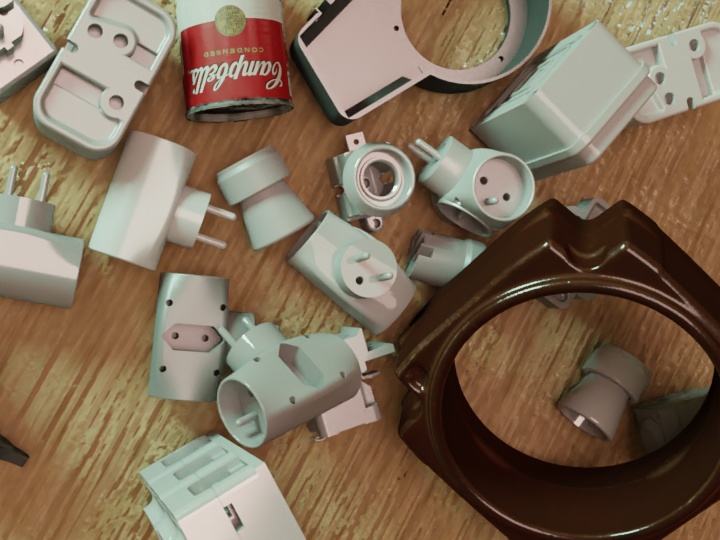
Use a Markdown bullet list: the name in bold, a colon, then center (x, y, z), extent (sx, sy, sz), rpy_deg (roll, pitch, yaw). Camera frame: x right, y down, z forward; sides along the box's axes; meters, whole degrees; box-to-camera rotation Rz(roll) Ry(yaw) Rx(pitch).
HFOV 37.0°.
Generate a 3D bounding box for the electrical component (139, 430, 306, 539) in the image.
- **electrical component**: center (-0.079, 0.154, 0.623), extent (0.062, 0.150, 0.089), rpy_deg (-29, 98, -17)

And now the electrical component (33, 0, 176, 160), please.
- **electrical component**: center (-0.155, -0.117, 0.651), extent (0.054, 0.059, 0.095), rpy_deg (29, 81, -15)

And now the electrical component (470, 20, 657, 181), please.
- **electrical component**: center (0.133, -0.107, 0.711), extent (0.057, 0.113, 0.078), rpy_deg (43, 78, -9)

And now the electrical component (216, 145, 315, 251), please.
- **electrical component**: center (-0.061, -0.046, 0.686), extent (0.045, 0.045, 0.055), rpy_deg (-31, 98, -15)

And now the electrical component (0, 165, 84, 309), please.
- **electrical component**: center (-0.204, -0.022, 0.642), extent (0.077, 0.044, 0.079), rpy_deg (11, 86, -17)

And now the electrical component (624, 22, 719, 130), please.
- **electrical component**: center (0.211, -0.135, 0.763), extent (0.095, 0.059, 0.053), rpy_deg (-19, 95, -16)

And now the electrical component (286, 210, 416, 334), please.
- **electrical component**: center (0.000, 0.000, 0.685), extent (0.077, 0.079, 0.044), rpy_deg (40, 75, -11)

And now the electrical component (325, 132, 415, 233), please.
- **electrical component**: center (0.007, -0.058, 0.702), extent (0.048, 0.055, 0.066), rpy_deg (-16, 94, -17)

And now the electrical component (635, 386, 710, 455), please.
- **electrical component**: center (0.236, 0.114, 0.758), extent (0.080, 0.080, 0.051), rpy_deg (-13, 88, -17)

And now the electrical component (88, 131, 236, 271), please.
- **electrical component**: center (-0.117, -0.036, 0.666), extent (0.079, 0.043, 0.077), rpy_deg (19, 86, -10)

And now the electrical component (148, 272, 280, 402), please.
- **electrical component**: center (-0.090, 0.043, 0.677), extent (0.079, 0.043, 0.077), rpy_deg (6, 88, -16)

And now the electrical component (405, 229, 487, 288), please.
- **electrical component**: center (0.057, -0.005, 0.726), extent (0.046, 0.040, 0.040), rpy_deg (16, 85, -11)

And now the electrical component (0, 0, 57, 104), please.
- **electrical component**: center (-0.215, -0.140, 0.624), extent (0.047, 0.077, 0.065), rpy_deg (-40, 100, -14)

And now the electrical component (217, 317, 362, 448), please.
- **electrical component**: center (-0.052, 0.058, 0.638), extent (0.077, 0.043, 0.079), rpy_deg (-23, 59, -42)

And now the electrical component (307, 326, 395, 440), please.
- **electrical component**: center (-0.017, 0.074, 0.700), extent (0.081, 0.042, 0.063), rpy_deg (-17, 95, -16)

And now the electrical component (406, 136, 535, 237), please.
- **electrical component**: center (0.065, -0.061, 0.708), extent (0.079, 0.077, 0.044), rpy_deg (34, 81, -14)

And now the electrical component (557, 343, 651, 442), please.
- **electrical component**: center (0.172, 0.086, 0.756), extent (0.045, 0.045, 0.055), rpy_deg (40, 78, -13)

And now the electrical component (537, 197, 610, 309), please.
- **electrical component**: center (0.138, -0.011, 0.740), extent (0.058, 0.057, 0.078), rpy_deg (35, 80, -14)
